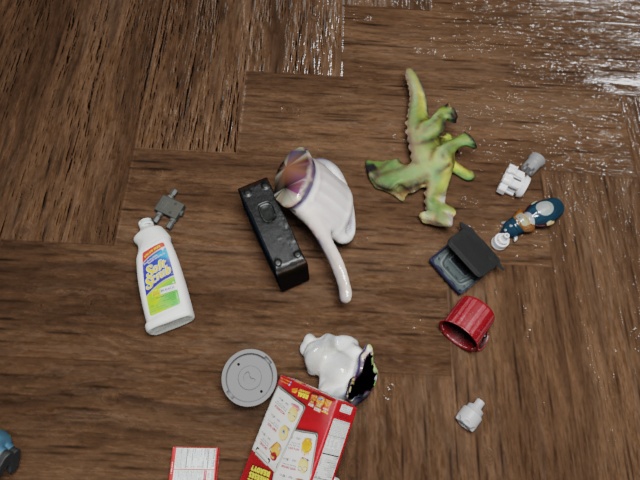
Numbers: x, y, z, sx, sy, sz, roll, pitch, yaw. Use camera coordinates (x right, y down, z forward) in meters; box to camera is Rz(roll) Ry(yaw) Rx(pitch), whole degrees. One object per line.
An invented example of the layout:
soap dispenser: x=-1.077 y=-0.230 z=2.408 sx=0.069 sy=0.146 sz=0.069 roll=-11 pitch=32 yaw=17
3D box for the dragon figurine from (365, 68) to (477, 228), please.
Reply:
dragon figurine: x=0.223 y=-0.209 z=1.233 sx=0.243 sy=0.120 sz=0.416 roll=-27 pitch=70 yaw=-4

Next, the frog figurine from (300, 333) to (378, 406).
frog figurine: x=0.030 y=0.258 z=1.041 sx=0.159 sy=0.121 sz=0.139 roll=6 pitch=73 yaw=39

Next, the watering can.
watering can: x=0.003 y=-0.055 z=1.091 sx=0.103 sy=0.221 sz=0.356 roll=-29 pitch=44 yaw=31
